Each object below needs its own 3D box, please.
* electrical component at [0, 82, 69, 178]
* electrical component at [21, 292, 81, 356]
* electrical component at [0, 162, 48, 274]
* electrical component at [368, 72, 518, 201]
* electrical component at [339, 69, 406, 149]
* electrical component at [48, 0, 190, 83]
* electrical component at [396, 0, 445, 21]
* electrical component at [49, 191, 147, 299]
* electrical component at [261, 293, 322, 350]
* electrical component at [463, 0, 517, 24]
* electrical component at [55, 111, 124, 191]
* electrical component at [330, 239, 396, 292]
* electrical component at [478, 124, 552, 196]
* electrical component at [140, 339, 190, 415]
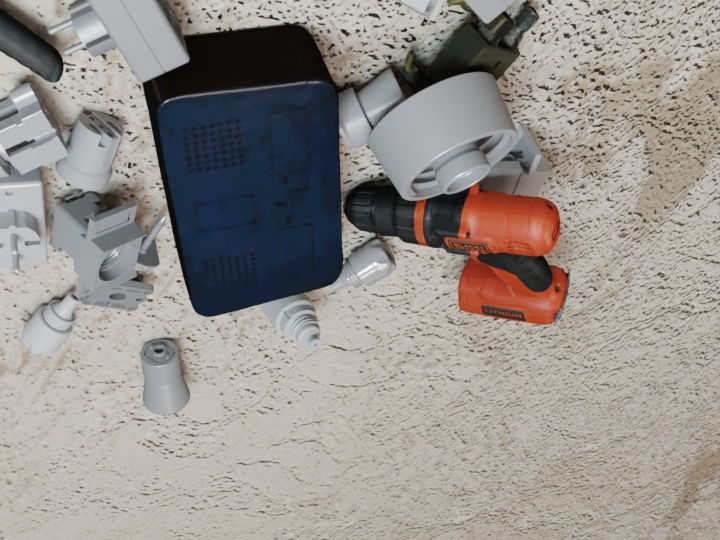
[{"bbox_3d":[-0.242,-0.094,0.753,0.055,0.048,0.066,-26,139,-5],"label":"electrical component"},{"bbox_3d":[-0.256,0.042,0.902,0.035,0.035,0.061,25,119,-39],"label":"electrical component"},{"bbox_3d":[-0.256,-0.031,0.791,0.047,0.075,0.083,-6,137,-17],"label":"electrical component"},{"bbox_3d":[0.067,-0.093,0.809,0.108,0.060,0.108,-25,166,-7],"label":"electrical component"},{"bbox_3d":[0.008,-0.123,0.825,0.055,0.045,0.045,-26,139,6],"label":"electrical component"},{"bbox_3d":[-0.166,-0.164,0.706,0.076,0.047,0.083,-24,139,3],"label":"electrical component"},{"bbox_3d":[0.045,-0.229,0.680,0.121,0.063,0.079,-61,172,12],"label":"electrical component"},{"bbox_3d":[-0.204,-0.023,0.826,0.042,0.064,0.081,-30,153,-45],"label":"electrical component"},{"bbox_3d":[-0.057,0.043,0.956,0.040,0.078,0.040,-19,132,-22],"label":"electrical component"},{"bbox_3d":[0.094,-0.223,0.736,0.077,0.065,0.047,-37,136,18],"label":"electrical component"},{"bbox_3d":[-0.196,-0.087,0.784,0.040,0.040,0.046,11,124,-31],"label":"electrical component"},{"bbox_3d":[0.000,0.000,0.961,0.061,0.035,0.035,-31,138,15],"label":"electrical component"},{"bbox_3d":[0.122,-0.080,0.920,0.064,0.042,0.081,-1,135,-17],"label":"electrical component"},{"bbox_3d":[-0.181,0.095,0.986,0.044,0.044,0.065,-10,133,-12],"label":"electrical component"}]
